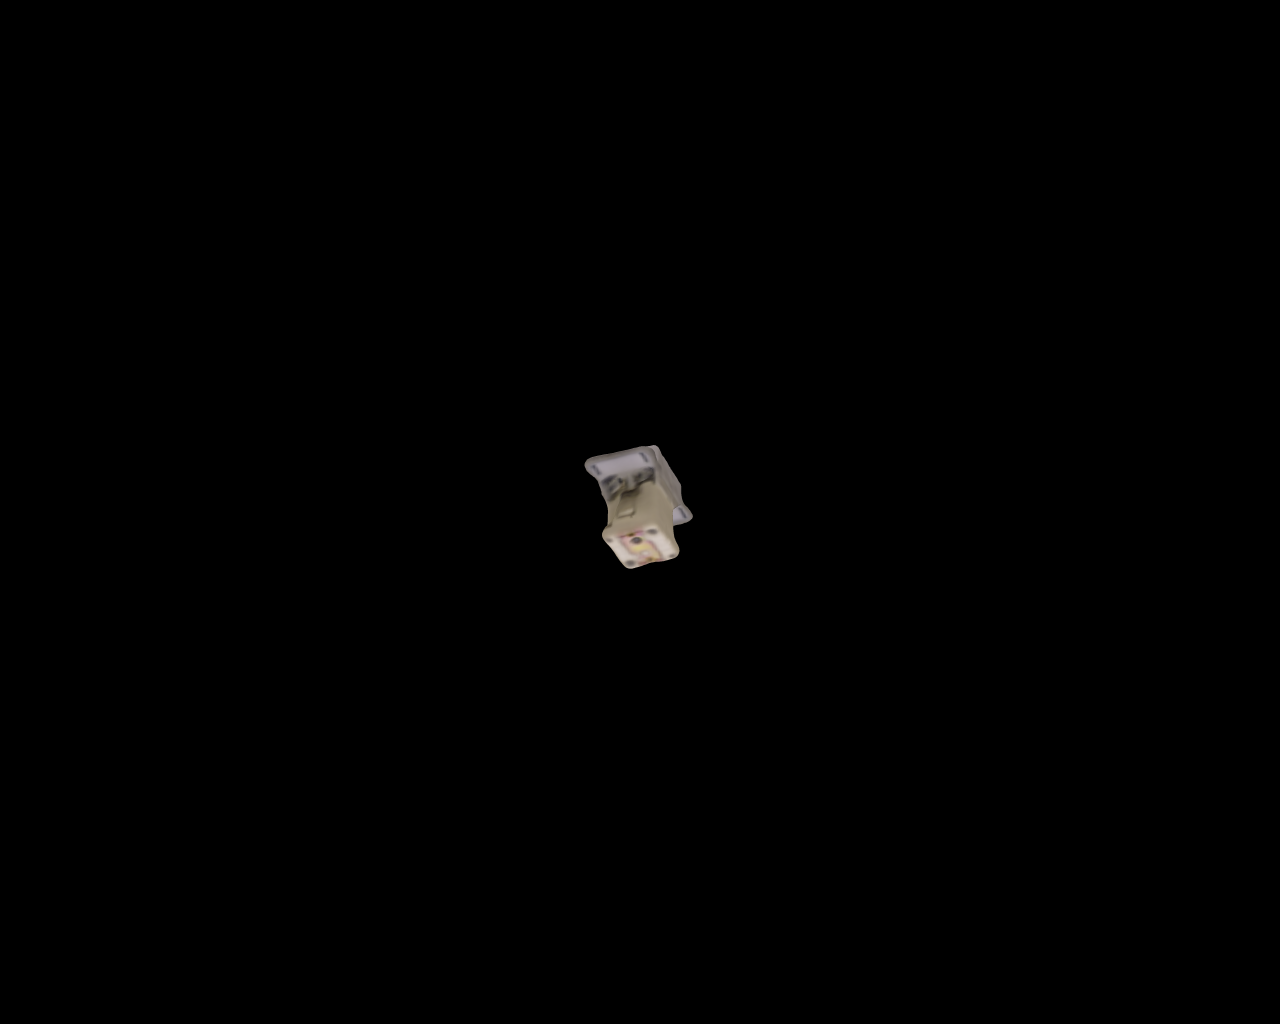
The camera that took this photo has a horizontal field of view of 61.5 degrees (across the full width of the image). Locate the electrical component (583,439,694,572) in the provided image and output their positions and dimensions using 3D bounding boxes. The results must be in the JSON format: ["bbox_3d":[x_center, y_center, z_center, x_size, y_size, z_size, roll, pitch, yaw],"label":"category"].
[{"bbox_3d":[0.001,-0.003,0.650,0.042,0.064,0.081,-13,-38,18],"label":"electrical component"}]
